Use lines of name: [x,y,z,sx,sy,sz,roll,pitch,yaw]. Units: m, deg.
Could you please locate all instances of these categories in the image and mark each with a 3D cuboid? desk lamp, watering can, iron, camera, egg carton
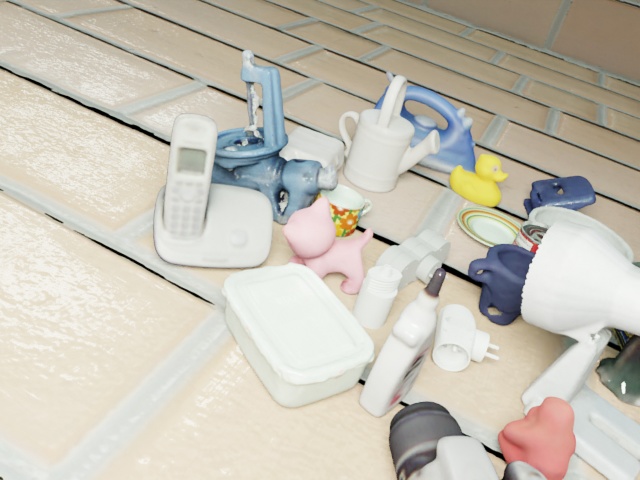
desk lamp: [0.299,0.109,0.611,0.202,0.213,0.118,37,38,28]
watering can: [0.120,-0.186,0.989,0.173,0.194,0.101,13,33,-6]
iron: [0.218,-0.233,1.151,0.258,0.141,0.119,25,34,12]
camera: [0.121,0.205,0.491,0.143,0.101,0.136,7,34,-14]
egg carton: [-0.021,-0.133,0.962,0.107,0.069,0.150,21,33,7]

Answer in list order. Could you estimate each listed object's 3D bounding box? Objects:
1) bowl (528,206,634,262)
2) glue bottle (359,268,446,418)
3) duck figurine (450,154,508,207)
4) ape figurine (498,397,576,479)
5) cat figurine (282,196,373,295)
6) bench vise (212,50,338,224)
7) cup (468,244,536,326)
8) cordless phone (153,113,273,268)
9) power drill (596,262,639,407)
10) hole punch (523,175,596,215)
bowl: [0.404,0.018,0.922,0.167,0.075,0.167,12,33,-8]
glue bottle: [0.090,0.098,0.570,0.037,0.173,0.078,31,36,22]
duck figurine: [0.301,-0.121,1.073,0.104,0.086,0.078,28,34,17]
ape figurine: [0.222,0.192,0.565,0.078,0.092,0.076,17,33,0]
cat figurine: [0.007,0.003,0.726,0.128,0.118,0.067,5,34,-17]
bench vise: [-0.066,-0.148,0.824,0.207,0.220,0.121,14,33,-5]
cup: [0.238,0.065,0.758,0.118,0.095,0.091,5,35,-18]
cordless phone: [-0.122,-0.057,0.695,0.148,0.185,0.094,3,35,-20]
power drill: [0.439,0.107,0.681,0.230,0.208,0.075,12,33,-7]
hole punch: [0.443,-0.075,1.064,0.101,0.091,0.108,15,33,-2]
